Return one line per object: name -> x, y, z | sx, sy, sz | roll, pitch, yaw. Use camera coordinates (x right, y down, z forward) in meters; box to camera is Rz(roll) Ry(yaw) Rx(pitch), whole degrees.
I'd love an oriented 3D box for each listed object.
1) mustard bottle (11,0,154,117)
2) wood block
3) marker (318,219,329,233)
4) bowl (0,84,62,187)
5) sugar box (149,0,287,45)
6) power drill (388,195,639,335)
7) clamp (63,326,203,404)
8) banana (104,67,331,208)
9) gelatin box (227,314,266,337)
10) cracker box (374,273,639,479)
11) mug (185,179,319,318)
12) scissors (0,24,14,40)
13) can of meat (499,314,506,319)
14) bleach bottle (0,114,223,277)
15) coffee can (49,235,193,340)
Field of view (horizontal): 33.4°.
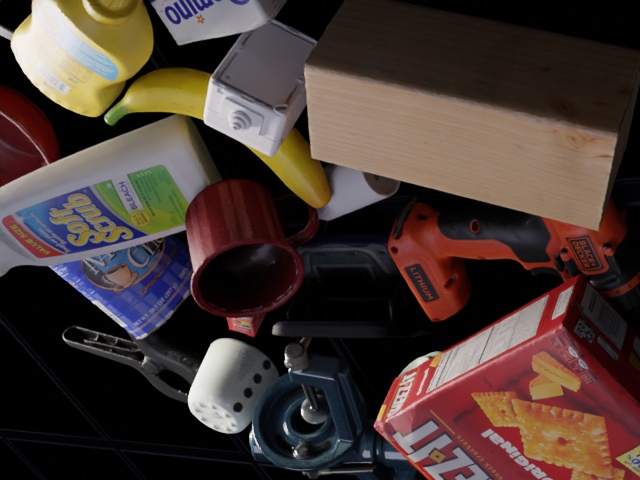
mustard bottle -> -0.177, -0.161, 0.819 | 0.096, 0.058, 0.192 | 43, 155, -11
wood block -> 0.102, -0.091, 0.724 | 0.206, 0.090, 0.091 | 15, 141, 17
marker -> -0.006, 0.001, 0.961 | 0.020, 0.020, 0.121 | 24, 143, 7
bowl -> -0.304, -0.096, 1.013 | 0.162, 0.055, 0.162 | 18, 142, 15
sugar box -> -0.103, -0.223, 0.743 | 0.094, 0.048, 0.176 | -4, 131, 37
power drill -> 0.162, 0.020, 0.843 | 0.188, 0.057, 0.184 | -9, 125, 36
clamp -> -0.196, 0.135, 1.227 | 0.210, 0.036, 0.165 | 40, 143, -14
banana -> -0.073, -0.092, 0.852 | 0.198, 0.037, 0.070 | 23, 121, 8
gelatin box -> -0.057, 0.030, 0.970 | 0.030, 0.089, 0.073 | 14, 141, 15
cracker box -> 0.172, 0.145, 0.839 | 0.164, 0.072, 0.214 | 45, 131, -9
mug -> -0.056, -0.001, 0.876 | 0.117, 0.081, 0.093 | -28, 137, 11
scissors -> -0.321, -0.195, 0.944 | 0.201, 0.016, 0.096 | 38, 144, -11
can of meat -> 0.198, 0.113, 0.925 | 0.084, 0.057, 0.102 | 6, 137, 31
bleach bottle -> -0.212, -0.021, 0.929 | 0.251, 0.068, 0.102 | -21, 125, 6
coffee can -> -0.197, 0.014, 1.031 | 0.140, 0.102, 0.103 | 42, 141, -17
